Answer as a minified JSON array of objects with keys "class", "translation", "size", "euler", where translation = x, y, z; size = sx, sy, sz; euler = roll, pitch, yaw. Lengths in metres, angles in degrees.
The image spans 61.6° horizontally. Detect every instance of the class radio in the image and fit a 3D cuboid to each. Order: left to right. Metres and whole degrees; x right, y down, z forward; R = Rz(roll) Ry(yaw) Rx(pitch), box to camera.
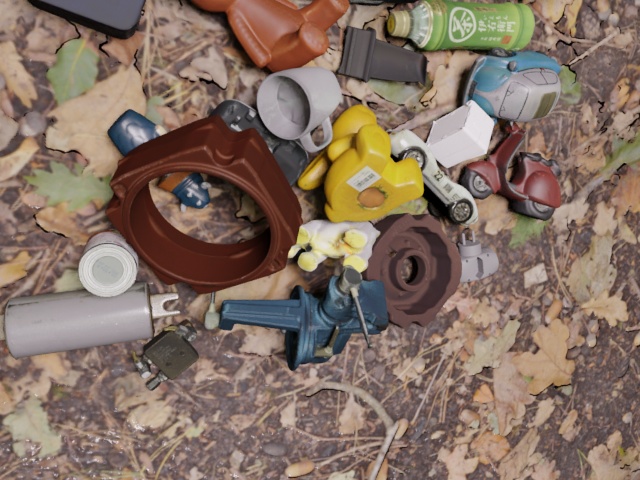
[{"class":"radio","translation":[-0.247,-0.364,0.626],"size":[0.131,0.073,0.229],"euler":[19,96,-22]}]

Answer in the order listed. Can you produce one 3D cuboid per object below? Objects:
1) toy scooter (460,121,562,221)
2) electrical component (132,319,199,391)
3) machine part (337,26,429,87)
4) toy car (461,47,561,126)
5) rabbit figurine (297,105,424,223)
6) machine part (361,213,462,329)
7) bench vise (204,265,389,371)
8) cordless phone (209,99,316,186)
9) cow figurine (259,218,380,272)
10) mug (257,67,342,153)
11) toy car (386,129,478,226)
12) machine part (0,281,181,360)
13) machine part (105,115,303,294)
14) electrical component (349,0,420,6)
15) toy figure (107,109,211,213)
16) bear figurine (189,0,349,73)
[{"class":"toy scooter","translation":[0.324,-0.114,0.873],"size":[0.184,0.075,0.135],"euler":[17,94,-16]},{"class":"electrical component","translation":[-0.215,0.159,0.755],"size":[0.102,0.045,0.078],"euler":[-33,108,-10]},{"class":"machine part","translation":[0.096,-0.262,0.784],"size":[0.139,0.039,0.084],"euler":[9,92,-19]},{"class":"toy car","translation":[0.304,-0.223,0.814],"size":[0.162,0.103,0.109],"euler":[-8,135,-21]},{"class":"rabbit figurine","translation":[0.052,-0.109,0.748],"size":[0.122,0.173,0.162],"euler":[21,135,-31]},{"class":"machine part","translation":[0.134,0.045,0.829],"size":[0.179,0.056,0.179],"euler":[-2,94,-29]},{"class":"bench vise","translation":[-0.035,0.106,0.737],"size":[0.241,0.223,0.129],"euler":[5,65,-11]},{"class":"cordless phone","translation":[-0.069,-0.159,0.736],"size":[0.146,0.089,0.184],"euler":[34,77,-21]},{"class":"cow figurine","translation":[-0.003,-0.004,0.768],"size":[0.168,0.098,0.068],"euler":[3,115,19]},{"class":"mug","translation":[-0.012,-0.173,0.692],"size":[0.109,0.081,0.107],"euler":[59,42,-11]},{"class":"toy car","translation":[0.168,-0.092,0.821],"size":[0.201,0.074,0.056],"euler":[41,87,-21]},{"class":"machine part","translation":[-0.305,0.102,0.693],"size":[0.243,0.079,0.079],"euler":[-7,103,-17]},{"class":"machine part","translation":[-0.139,-0.034,0.662],"size":[0.202,0.087,0.200],"euler":[-18,126,16]},{"class":"electrical component","translation":[0.081,-0.353,0.740],"size":[0.119,0.075,0.047],"euler":[-7,103,-13]},{"class":"toy figure","translation":[-0.202,-0.102,0.701],"size":[0.154,0.064,0.058],"euler":[45,47,-26]},{"class":"bear figurine","translation":[-0.081,-0.306,0.670],"size":[0.195,0.132,0.120],"euler":[42,55,-25]}]
